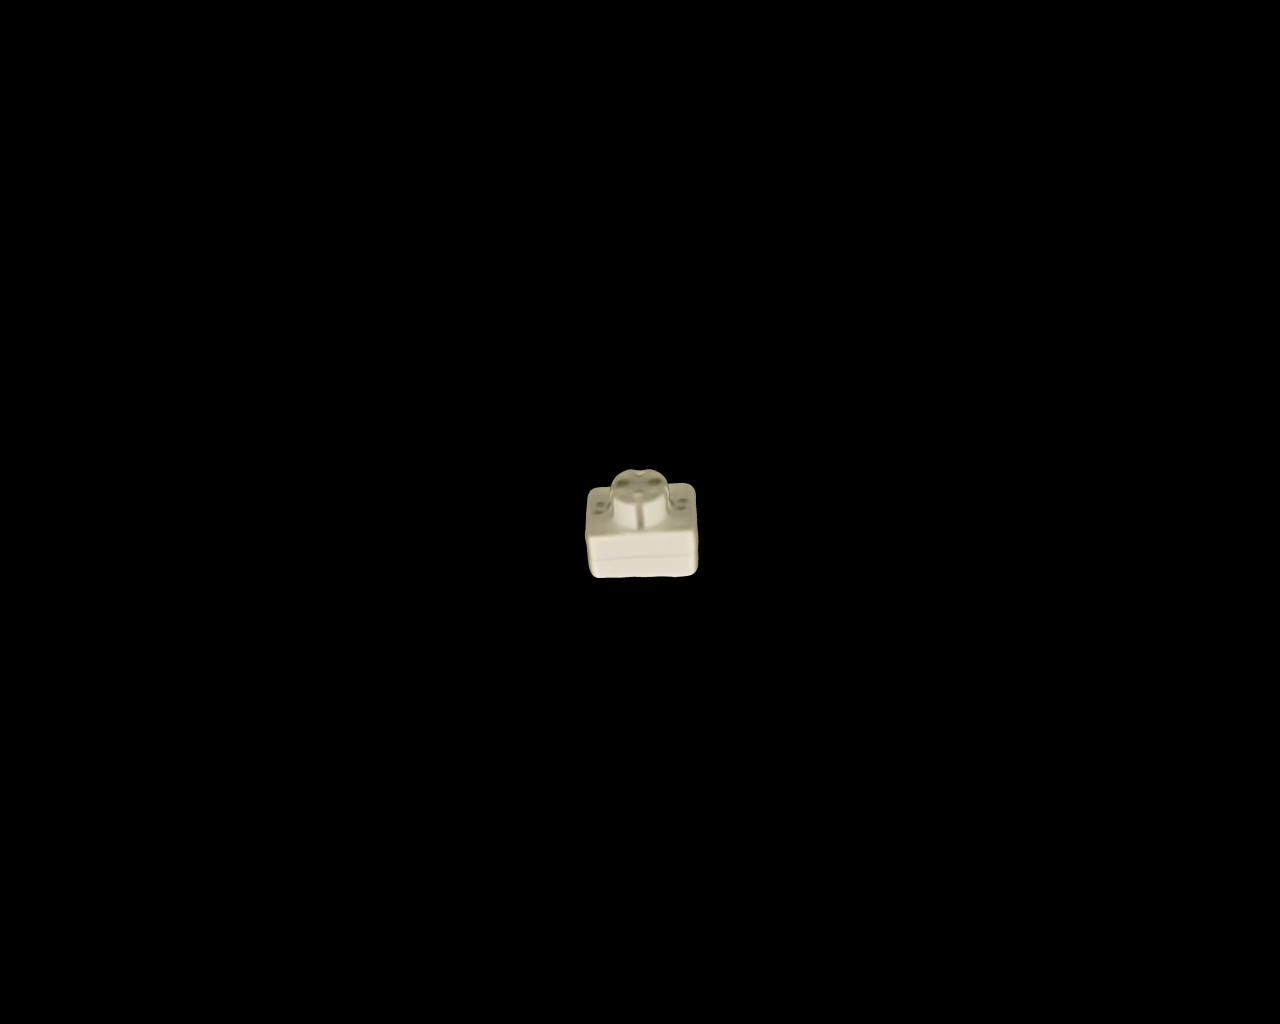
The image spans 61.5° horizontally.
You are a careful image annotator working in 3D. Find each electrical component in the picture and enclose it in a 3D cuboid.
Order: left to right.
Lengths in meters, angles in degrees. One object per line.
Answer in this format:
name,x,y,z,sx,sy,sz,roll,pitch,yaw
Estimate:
electrical component,0.001,-0.003,0.650,0.066,0.076,0.047,-2,40,2
